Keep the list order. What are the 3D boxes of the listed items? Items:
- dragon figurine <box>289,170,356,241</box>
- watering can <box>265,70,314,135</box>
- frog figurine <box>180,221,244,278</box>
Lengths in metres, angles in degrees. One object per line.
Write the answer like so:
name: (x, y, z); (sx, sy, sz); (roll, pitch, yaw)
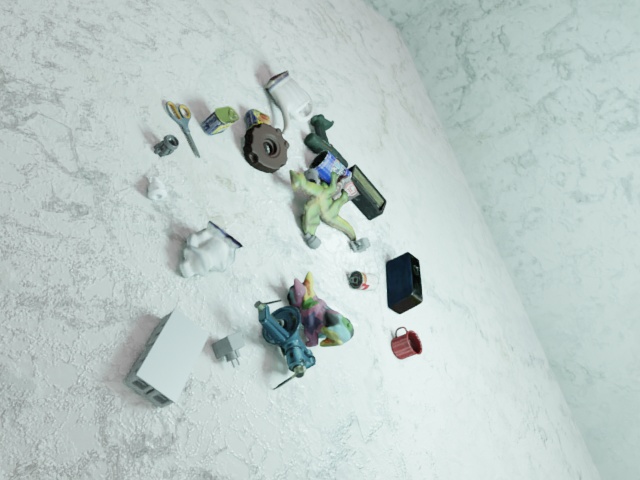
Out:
dragon figurine: (0.006, -0.095, 1.881); (0.247, 0.122, 0.404); (-46, 119, -37)
watering can: (-0.130, -0.557, 2.065); (0.223, 0.102, 0.355); (49, 34, -11)
frog figurine: (-0.303, 0.042, 1.373); (0.161, 0.123, 0.135); (-52, 120, -18)
